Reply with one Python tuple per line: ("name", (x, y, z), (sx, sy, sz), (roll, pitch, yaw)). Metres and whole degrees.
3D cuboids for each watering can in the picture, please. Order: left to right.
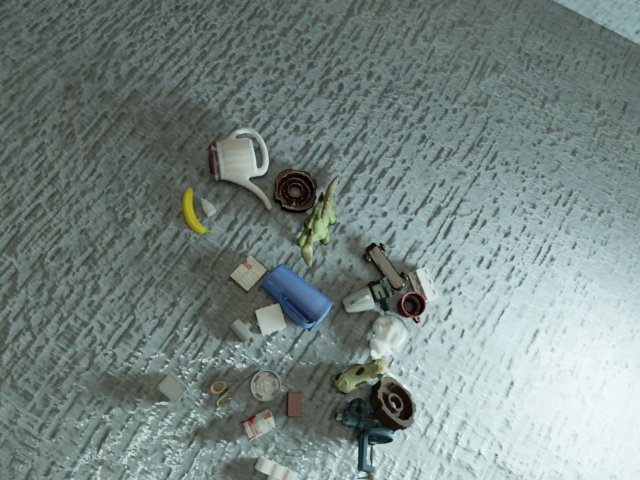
("watering can", (-0.300, -0.267, 1.941), (0.225, 0.102, 0.352), (-8, 74, -10))

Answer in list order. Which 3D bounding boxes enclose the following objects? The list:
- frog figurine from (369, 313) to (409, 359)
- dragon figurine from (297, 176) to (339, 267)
("frog figurine", (0.232, 0.346, 1.823), (0.162, 0.122, 0.136), (-40, 102, -29))
("dragon figurine", (0.006, -0.094, 1.868), (0.122, 0.239, 0.416), (16, 73, 1))
